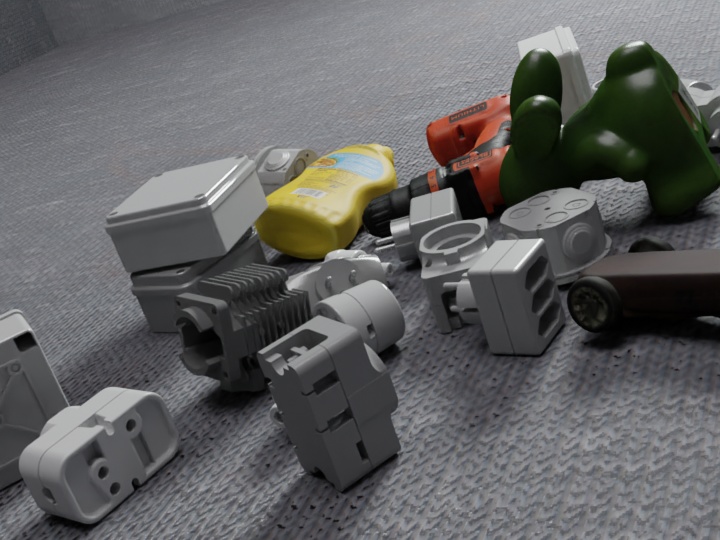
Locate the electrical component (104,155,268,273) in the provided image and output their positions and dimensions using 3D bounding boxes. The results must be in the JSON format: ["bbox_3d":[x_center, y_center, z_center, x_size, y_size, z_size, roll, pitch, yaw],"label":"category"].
[{"bbox_3d":[-0.154,-0.051,0.967,0.109,0.056,0.108,-9,24,23],"label":"electrical component"}]

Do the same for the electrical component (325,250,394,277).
[{"bbox_3d":[0.000,0.000,0.908,0.061,0.035,0.035,0,28,34],"label":"electrical component"}]

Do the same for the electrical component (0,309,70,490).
[{"bbox_3d":[-0.276,0.103,0.795,0.109,0.108,0.056,-28,26,-20],"label":"electrical component"}]

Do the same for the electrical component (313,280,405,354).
[{"bbox_3d":[0.000,0.039,0.790,0.047,0.055,0.055,-27,23,-27],"label":"electrical component"}]

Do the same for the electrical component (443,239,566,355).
[{"bbox_3d":[0.093,0.019,0.744,0.077,0.065,0.047,-2,28,37],"label":"electrical component"}]

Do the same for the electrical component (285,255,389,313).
[{"bbox_3d":[-0.017,0.013,0.839,0.077,0.044,0.079,-15,-12,-9],"label":"electrical component"}]

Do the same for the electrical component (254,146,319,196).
[{"bbox_3d":[-0.075,-0.090,1.123,0.051,0.080,0.080,5,31,35],"label":"electrical component"}]

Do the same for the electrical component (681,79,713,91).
[{"bbox_3d":[0.306,-0.164,1.033,0.040,0.040,0.078,-25,22,-13],"label":"electrical component"}]

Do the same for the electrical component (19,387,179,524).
[{"bbox_3d":[-0.181,0.124,0.737,0.059,0.053,0.095,1,29,41],"label":"electrical component"}]

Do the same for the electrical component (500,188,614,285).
[{"bbox_3d":[0.149,-0.024,0.819,0.080,0.051,0.080,-17,22,7],"label":"electrical component"}]

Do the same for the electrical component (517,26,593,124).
[{"bbox_3d":[0.196,-0.170,1.050,0.056,0.108,0.108,-17,22,13],"label":"electrical component"}]

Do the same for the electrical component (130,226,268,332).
[{"bbox_3d":[-0.146,0.004,0.987,0.078,0.057,0.113,-2,27,37],"label":"electrical component"}]

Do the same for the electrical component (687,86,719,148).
[{"bbox_3d":[0.319,-0.127,0.918,0.138,0.052,0.073,-5,26,32],"label":"electrical component"}]

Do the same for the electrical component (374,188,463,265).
[{"bbox_3d":[0.049,-0.029,0.919,0.077,0.047,0.065,-15,21,10],"label":"electrical component"}]

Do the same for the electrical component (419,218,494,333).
[{"bbox_3d":[0.078,-0.001,0.817,0.050,0.055,0.089,-14,22,13],"label":"electrical component"}]

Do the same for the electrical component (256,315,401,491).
[{"bbox_3d":[-0.015,0.079,0.659,0.056,0.089,0.050,-31,24,-27],"label":"electrical component"}]

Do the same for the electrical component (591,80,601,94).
[{"bbox_3d":[0.256,-0.166,1.071,0.040,0.046,0.040,-17,22,7],"label":"electrical component"}]

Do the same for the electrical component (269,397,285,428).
[{"bbox_3d":[-0.040,0.082,0.734,0.043,0.043,0.062,-5,27,31],"label":"electrical component"}]
